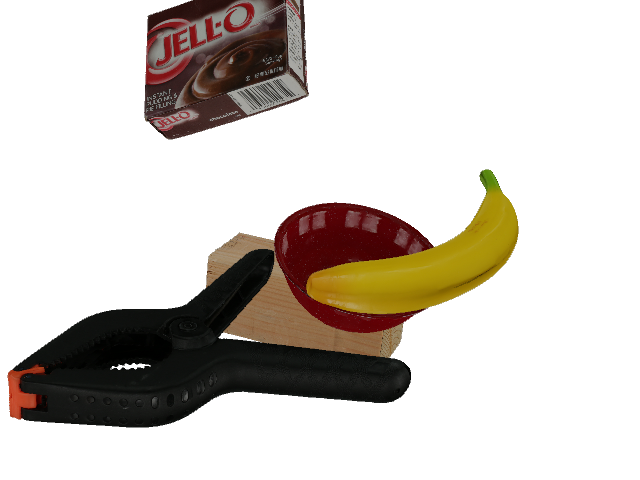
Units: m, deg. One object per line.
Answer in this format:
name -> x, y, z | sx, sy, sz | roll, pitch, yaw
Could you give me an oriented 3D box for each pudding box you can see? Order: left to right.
pudding box -> -0.066, -0.128, 0.736 | 0.114, 0.090, 0.039 | -13, -29, 18

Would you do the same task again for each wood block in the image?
wood block -> -0.016, 0.066, 1.181 | 0.206, 0.091, 0.090 | 13, 22, 17

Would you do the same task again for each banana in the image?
banana -> 0.079, 0.012, 0.736 | 0.070, 0.037, 0.197 | 35, 46, 30

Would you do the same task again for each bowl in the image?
bowl -> 0.031, 0.035, 0.991 | 0.162, 0.055, 0.162 | 10, 37, -8

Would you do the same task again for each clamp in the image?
clamp -> -0.076, 0.058, 0.611 | 0.209, 0.036, 0.165 | -8, 28, -25
